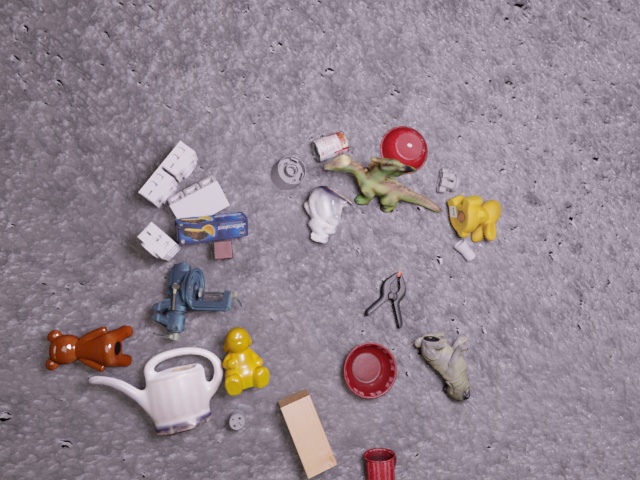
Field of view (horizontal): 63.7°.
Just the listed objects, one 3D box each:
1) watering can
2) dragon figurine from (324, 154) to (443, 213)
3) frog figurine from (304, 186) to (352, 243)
[{"bbox_3d":[-0.433,0.423,1.408,0.349,0.103,0.225,-12,86,-14],"label":"watering can"},{"bbox_3d":[0.210,-0.171,1.528,0.410,0.240,0.123,13,78,-5],"label":"dragon figurine"},{"bbox_3d":[0.005,-0.078,1.545,0.139,0.121,0.160,32,88,29],"label":"frog figurine"}]
